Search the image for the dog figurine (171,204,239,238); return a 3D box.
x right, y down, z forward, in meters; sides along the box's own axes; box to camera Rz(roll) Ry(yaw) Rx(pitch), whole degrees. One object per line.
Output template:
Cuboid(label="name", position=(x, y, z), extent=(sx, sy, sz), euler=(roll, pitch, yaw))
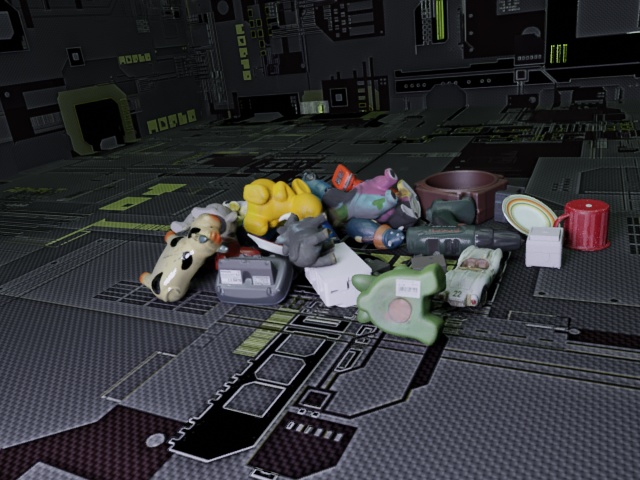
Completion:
Cuboid(label="dog figurine", position=(-0.245, -0.049, 1.300), extent=(0.172, 0.121, 0.190), euler=(-10, 18, 17))

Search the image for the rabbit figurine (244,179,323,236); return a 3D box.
Cuboid(label="rabbit figurine", position=(-0.072, -0.075, 1.220), extent=(0.173, 0.121, 0.162), euler=(8, 19, 18))

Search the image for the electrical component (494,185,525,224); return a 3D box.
Cuboid(label="electrical component", position=(0.434, -0.076, 1.248), extent=(0.048, 0.074, 0.119), euler=(13, 31, 39))

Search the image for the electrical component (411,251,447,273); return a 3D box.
Cuboid(label="electrical component", position=(0.198, 0.058, 1.003), extent=(0.078, 0.045, 0.102), euler=(-8, 20, 2))

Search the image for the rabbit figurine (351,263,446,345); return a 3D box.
Cuboid(label="rabbit figurine", position=(0.133, 0.099, 0.873), extent=(0.159, 0.121, 0.170), euler=(-7, 1, 20))

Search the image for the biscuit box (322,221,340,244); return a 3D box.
Cuboid(label="biscuit box", position=(-0.002, -0.004, 1.206), extent=(0.059, 0.062, 0.203), euler=(-9, 21, -9))

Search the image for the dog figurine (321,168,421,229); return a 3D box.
Cuboid(label="dog figurine", position=(0.110, -0.074, 1.301), extent=(0.219, 0.191, 0.108), euler=(-22, 49, 33))

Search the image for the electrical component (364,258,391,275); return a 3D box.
Cuboid(label="electrical component", position=(0.107, 0.059, 1.063), extent=(0.063, 0.021, 0.094), euler=(-20, 24, -32))

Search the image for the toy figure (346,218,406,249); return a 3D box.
Cuboid(label="toy figure", position=(0.128, -0.013, 1.197), extent=(0.155, 0.064, 0.057), euler=(20, -5, 41))

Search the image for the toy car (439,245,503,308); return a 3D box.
Cuboid(label="toy car", position=(0.272, 0.063, 0.954), extent=(0.074, 0.056, 0.202), euler=(6, 24, 31))

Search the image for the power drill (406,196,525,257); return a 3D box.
Cuboid(label="power drill", position=(0.305, -0.022, 1.154), extent=(0.232, 0.085, 0.207), euler=(-4, 28, 14))

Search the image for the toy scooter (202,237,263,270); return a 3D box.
Cuboid(label="toy scooter", position=(-0.222, 0.032, 1.144), extent=(0.184, 0.075, 0.135), euler=(4, 7, 13))

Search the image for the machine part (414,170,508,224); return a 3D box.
Cuboid(label="machine part", position=(0.352, -0.113, 1.349), extent=(0.201, 0.087, 0.202), euler=(-22, 27, -35))

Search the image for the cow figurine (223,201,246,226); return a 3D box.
Cuboid(label="cow figurine", position=(-0.213, -0.080, 1.466), extent=(0.167, 0.068, 0.098), euler=(-1, 15, 5))

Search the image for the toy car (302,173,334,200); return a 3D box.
Cuboid(label="toy car", position=(-0.012, -0.100, 1.431), extent=(0.103, 0.109, 0.162), euler=(-39, 47, -12))

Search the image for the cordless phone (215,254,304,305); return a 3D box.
Cuboid(label="cordless phone", position=(-0.113, 0.062, 1.075), extent=(0.147, 0.088, 0.184), euler=(0, 11, 17))

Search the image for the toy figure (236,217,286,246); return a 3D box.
Cuboid(label="toy figure", position=(-0.130, -0.049, 1.326), extent=(0.082, 0.089, 0.180), euler=(13, 28, 37))

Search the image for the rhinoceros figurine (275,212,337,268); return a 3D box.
Cuboid(label="rhinoceros figurine", position=(-0.030, 0.000, 1.029), extent=(0.112, 0.073, 0.190), euler=(-19, 23, -2))

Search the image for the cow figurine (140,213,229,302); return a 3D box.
Cuboid(label="cow figurine", position=(-0.258, 0.033, 1.048), extent=(0.085, 0.195, 0.127), euler=(34, -2, -44))
